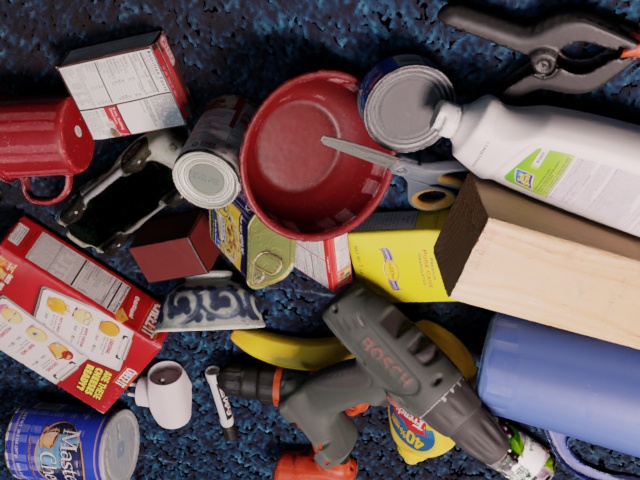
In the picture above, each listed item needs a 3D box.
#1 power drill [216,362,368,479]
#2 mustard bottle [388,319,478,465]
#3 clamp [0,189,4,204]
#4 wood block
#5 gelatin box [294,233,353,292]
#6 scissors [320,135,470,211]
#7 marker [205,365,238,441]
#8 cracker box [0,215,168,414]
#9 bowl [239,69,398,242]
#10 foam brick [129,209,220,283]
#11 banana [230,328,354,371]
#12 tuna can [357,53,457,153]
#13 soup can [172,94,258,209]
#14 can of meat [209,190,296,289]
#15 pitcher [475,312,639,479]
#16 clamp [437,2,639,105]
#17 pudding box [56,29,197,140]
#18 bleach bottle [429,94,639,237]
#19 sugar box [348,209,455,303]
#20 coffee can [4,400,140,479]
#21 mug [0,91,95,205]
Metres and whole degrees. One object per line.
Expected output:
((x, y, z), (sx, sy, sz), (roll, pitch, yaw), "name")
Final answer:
((-0.027, 0.224, 1.280), (0.184, 0.057, 0.188), (6, 129, 13), "power drill")
((0.117, 0.185, 1.186), (0.096, 0.058, 0.192), (44, 143, 34), "mustard bottle")
((-0.431, -0.118, 1.147), (0.210, 0.036, 0.165), (16, 136, 9), "clamp")
((0.219, 0.021, 0.974), (0.206, 0.091, 0.090), (15, 118, -14), "wood block")
((-0.007, 0.001, 1.087), (0.089, 0.030, 0.073), (32, 142, 40), "gelatin box")
((0.071, -0.059, 0.990), (0.201, 0.016, 0.096), (6, 152, -25), "scissors")
((-0.121, 0.205, 1.320), (0.020, 0.020, 0.121), (2, 128, 16), "marker")
((-0.299, 0.089, 1.250), (0.213, 0.072, 0.164), (34, 131, -11), "cracker box")
((-0.010, -0.082, 0.998), (0.161, 0.055, 0.162), (-8, 109, -24), "bowl")
((-0.155, 0.008, 1.150), (0.078, 0.053, 0.051), (-9, 125, 25), "foam brick")
((-0.005, 0.117, 1.204), (0.198, 0.037, 0.069), (-11, 104, 24), "banana")
((0.077, -0.124, 0.960), (0.086, 0.034, 0.086), (-6, 123, -10), "tuna can")
((-0.094, -0.085, 1.022), (0.068, 0.102, 0.068), (8, 130, 10), "soup can")
((-0.070, -0.016, 1.077), (0.084, 0.057, 0.102), (44, 143, 38), "can of meat")
((0.282, 0.157, 1.077), (0.243, 0.149, 0.145), (12, 149, 13), "pitcher")
((0.190, -0.151, 0.922), (0.172, 0.039, 0.120), (5, 140, 18), "clamp")
((-0.188, -0.150, 1.044), (0.114, 0.039, 0.090), (-8, 124, 21), "pudding box")
((0.221, -0.075, 0.935), (0.250, 0.068, 0.103), (19, 135, -6), "bleach bottle")
((0.122, 0.016, 1.072), (0.176, 0.048, 0.093), (-2, 127, 20), "sugar box")
((-0.318, 0.264, 1.376), (0.140, 0.102, 0.103), (2, 128, 16), "coffee can")
((-0.280, -0.094, 1.078), (0.081, 0.093, 0.117), (-2, 97, 13), "mug")
